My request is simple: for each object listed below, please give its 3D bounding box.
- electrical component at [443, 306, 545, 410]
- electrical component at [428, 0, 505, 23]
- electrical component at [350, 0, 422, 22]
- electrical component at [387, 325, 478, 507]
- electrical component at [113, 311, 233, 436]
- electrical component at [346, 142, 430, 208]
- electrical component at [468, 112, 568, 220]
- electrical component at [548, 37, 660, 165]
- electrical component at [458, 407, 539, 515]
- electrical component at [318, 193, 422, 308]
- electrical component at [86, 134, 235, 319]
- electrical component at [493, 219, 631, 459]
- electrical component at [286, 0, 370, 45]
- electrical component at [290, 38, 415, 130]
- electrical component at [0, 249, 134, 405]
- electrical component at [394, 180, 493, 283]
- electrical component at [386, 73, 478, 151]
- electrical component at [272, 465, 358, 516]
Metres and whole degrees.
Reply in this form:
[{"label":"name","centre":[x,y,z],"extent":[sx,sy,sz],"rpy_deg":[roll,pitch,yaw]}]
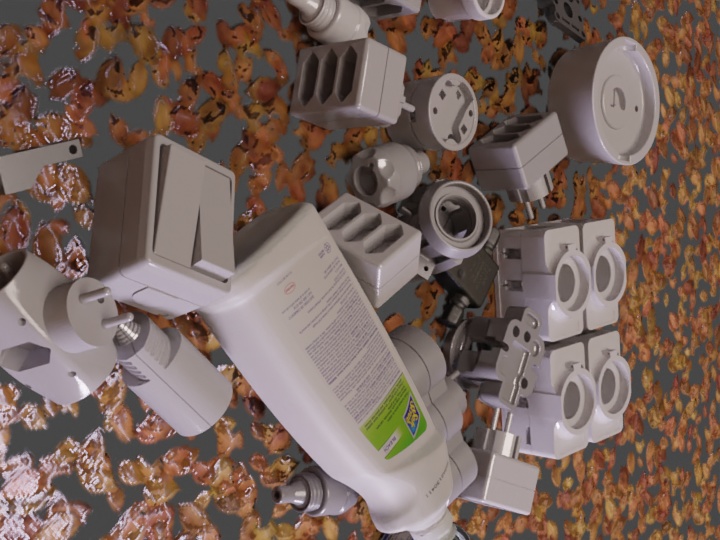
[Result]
[{"label":"electrical component","centre":[0.102,0.066,0.838],"extent":[0.058,0.057,0.078],"rpy_deg":[35,67,-41]},{"label":"electrical component","centre":[0.079,-0.206,0.810],"extent":[0.040,0.046,0.040],"rpy_deg":[-3,94,-45]},{"label":"electrical component","centre":[0.009,-0.221,0.738],"extent":[0.066,0.047,0.076],"rpy_deg":[17,80,-44]},{"label":"electrical component","centre":[0.054,0.101,0.794],"extent":[0.074,0.052,0.138],"rpy_deg":[-35,116,-38]},{"label":"electrical component","centre":[-0.116,0.056,0.627],"extent":[0.081,0.043,0.043],"rpy_deg":[51,58,-34]},{"label":"electrical component","centre":[0.024,-0.070,0.763],"extent":[0.062,0.043,0.043],"rpy_deg":[-23,108,-44]},{"label":"electrical component","centre":[0.133,-0.079,0.870],"extent":[0.066,0.047,0.076],"rpy_deg":[-39,118,-37]},{"label":"electrical component","centre":[0.205,-0.143,0.930],"extent":[0.108,0.060,0.108],"rpy_deg":[-2,93,-45]},{"label":"electrical component","centre":[0.106,0.147,0.852],"extent":[0.066,0.047,0.076],"rpy_deg":[25,74,-43]},{"label":"electrical component","centre":[0.000,0.000,0.732],"extent":[0.047,0.066,0.076],"rpy_deg":[-40,147,-37]},{"label":"electrical component","centre":[-0.108,-0.030,0.605],"extent":[0.062,0.061,0.096],"rpy_deg":[26,54,-43]},{"label":"electrical component","centre":[0.172,0.054,0.906],"extent":[0.105,0.060,0.186],"rpy_deg":[-11,99,-45]},{"label":"electrical component","centre":[-0.024,-0.170,0.716],"extent":[0.061,0.035,0.035],"rpy_deg":[24,75,-41]},{"label":"electrical component","centre":[0.005,-0.118,0.724],"extent":[0.077,0.066,0.047],"rpy_deg":[15,81,-45]},{"label":"electrical component","centre":[-0.154,0.026,0.562],"extent":[0.077,0.079,0.043],"rpy_deg":[55,33,-31]},{"label":"electrical component","centre":[0.059,-0.032,0.778],"extent":[0.058,0.057,0.078],"rpy_deg":[33,67,-16]},{"label":"electrical component","centre":[0.051,-0.113,0.785],"extent":[0.055,0.047,0.055],"rpy_deg":[-3,94,-45]},{"label":"electrical component","centre":[-0.032,0.148,0.722],"extent":[0.061,0.035,0.035],"rpy_deg":[5,89,-43]}]
